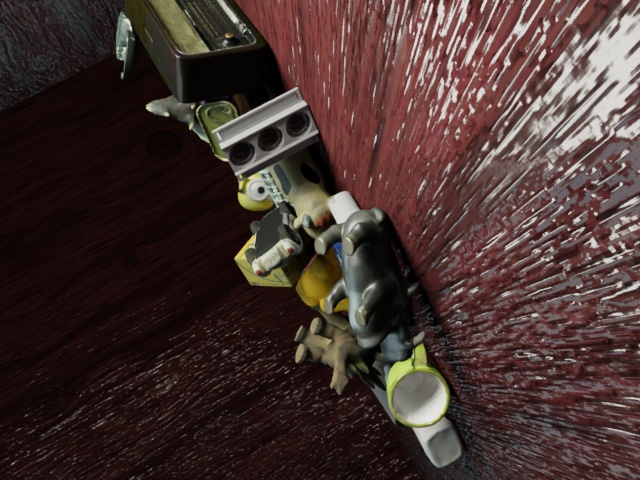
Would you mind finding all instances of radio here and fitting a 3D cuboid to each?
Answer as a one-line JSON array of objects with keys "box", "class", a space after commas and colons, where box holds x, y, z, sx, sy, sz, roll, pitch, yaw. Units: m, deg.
[{"box": [-0.174, -0.290, 0.741, 0.230, 0.131, 0.073, 57, 149, 28], "class": "radio"}]

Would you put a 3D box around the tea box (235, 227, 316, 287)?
[{"box": [-0.058, 0.002, 0.942, 0.098, 0.170, 0.068, -3, 127, 35], "class": "tea box"}]

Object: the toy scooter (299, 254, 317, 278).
[{"box": [0.015, 0.072, 1.180, 0.135, 0.075, 0.183, 35, 155, 9], "class": "toy scooter"}]

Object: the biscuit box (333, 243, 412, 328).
[{"box": [0.078, 0.067, 0.764, 0.063, 0.059, 0.202, 54, 171, 42], "class": "biscuit box"}]

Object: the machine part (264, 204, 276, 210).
[{"box": [-0.070, -0.099, 1.028, 0.139, 0.039, 0.084, -32, 89, 48], "class": "machine part"}]

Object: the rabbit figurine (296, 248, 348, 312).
[{"box": [0.058, 0.087, 0.915, 0.173, 0.122, 0.162, 46, 163, 2], "class": "rabbit figurine"}]

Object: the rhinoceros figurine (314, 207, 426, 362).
[{"box": [0.064, 0.058, 0.639, 0.073, 0.112, 0.190, -3, 107, 51], "class": "rhinoceros figurine"}]

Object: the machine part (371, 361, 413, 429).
[{"box": [0.168, 0.354, 1.275, 0.243, 0.079, 0.079, 53, 171, 50], "class": "machine part"}]

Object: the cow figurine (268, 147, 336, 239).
[{"box": [-0.027, -0.088, 0.798, 0.194, 0.085, 0.127, 62, 179, -9], "class": "cow figurine"}]

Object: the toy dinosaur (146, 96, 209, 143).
[{"box": [-0.201, -0.248, 1.206, 0.192, 0.131, 0.404, 44, -173, 34], "class": "toy dinosaur"}]

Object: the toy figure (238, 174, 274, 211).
[{"box": [-0.113, -0.143, 0.975, 0.089, 0.082, 0.180, 144, 120, -79], "class": "toy figure"}]

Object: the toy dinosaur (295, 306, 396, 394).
[{"box": [0.055, 0.202, 1.063, 0.198, 0.105, 0.471, 31, -170, -3], "class": "toy dinosaur"}]

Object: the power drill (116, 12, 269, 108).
[{"box": [-0.205, -0.285, 0.840, 0.232, 0.207, 0.086, 62, 147, 37], "class": "power drill"}]

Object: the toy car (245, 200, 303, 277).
[{"box": [-0.065, -0.003, 0.806, 0.056, 0.073, 0.202, 51, -170, -19], "class": "toy car"}]
